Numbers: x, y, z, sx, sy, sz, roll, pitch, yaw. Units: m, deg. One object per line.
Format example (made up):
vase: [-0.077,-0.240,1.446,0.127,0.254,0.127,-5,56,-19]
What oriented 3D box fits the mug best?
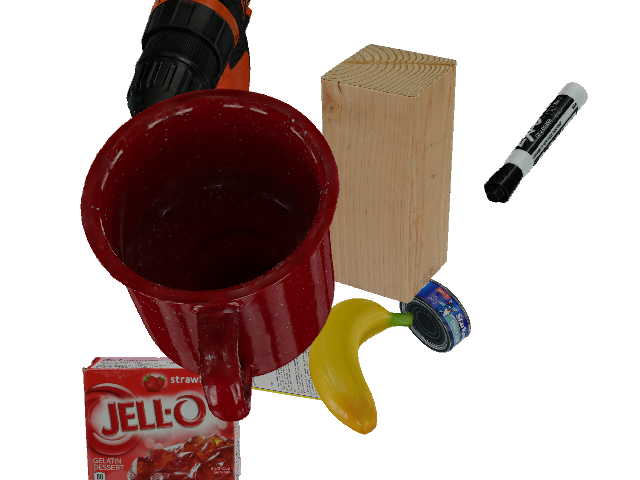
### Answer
mug: [-0.036,0.013,0.408,0.093,0.117,0.081,-8,-32,0]

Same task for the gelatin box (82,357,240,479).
gelatin box: [-0.092,0.107,0.625,0.089,0.073,0.030,0,8,4]

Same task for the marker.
marker: [0.149,-0.067,0.737,0.020,0.020,0.121,0,40,50]

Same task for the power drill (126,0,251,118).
power drill: [-0.071,-0.093,0.676,0.057,0.184,0.188,13,-35,5]

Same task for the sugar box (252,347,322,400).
sugar box: [-0.065,0.104,1.071,0.176,0.093,0.048,9,35,20]

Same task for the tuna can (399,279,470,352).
tuna can: [0.133,0.088,1.247,0.033,0.086,0.086,-37,17,-24]

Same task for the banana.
banana: [0.025,0.085,0.819,0.070,0.037,0.197,6,22,11]

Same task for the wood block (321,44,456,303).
wood block: [0.062,-0.060,0.967,0.091,0.206,0.090,16,36,27]
